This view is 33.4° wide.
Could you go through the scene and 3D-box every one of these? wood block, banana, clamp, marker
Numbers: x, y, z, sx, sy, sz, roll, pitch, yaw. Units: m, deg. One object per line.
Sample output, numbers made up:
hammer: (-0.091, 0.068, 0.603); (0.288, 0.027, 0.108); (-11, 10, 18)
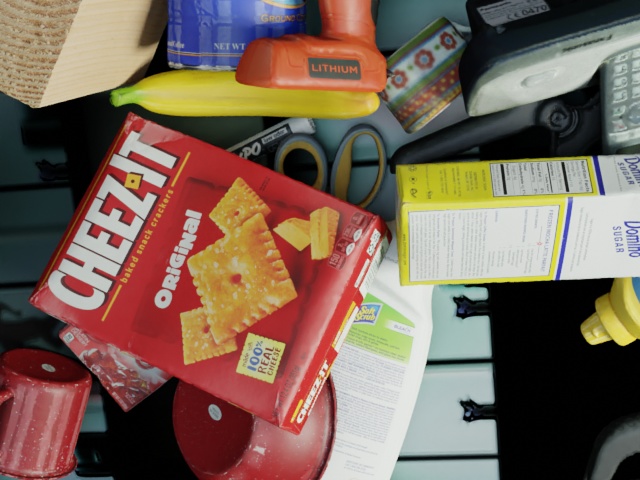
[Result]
wood block: (-0.177, -0.160, 0.738); (0.090, 0.206, 0.091); (26, 106, 2)
banana: (-0.053, -0.107, 0.803); (0.198, 0.069, 0.037); (0, 118, 5)
clamp: (0.282, 0.163, 0.830); (0.120, 0.039, 0.172); (42, 109, 4)
clamp: (0.160, -0.092, 0.784); (0.164, 0.036, 0.210); (25, 104, -7)
marker: (-0.061, -0.068, 0.839); (0.121, 0.020, 0.020); (-24, 99, 14)

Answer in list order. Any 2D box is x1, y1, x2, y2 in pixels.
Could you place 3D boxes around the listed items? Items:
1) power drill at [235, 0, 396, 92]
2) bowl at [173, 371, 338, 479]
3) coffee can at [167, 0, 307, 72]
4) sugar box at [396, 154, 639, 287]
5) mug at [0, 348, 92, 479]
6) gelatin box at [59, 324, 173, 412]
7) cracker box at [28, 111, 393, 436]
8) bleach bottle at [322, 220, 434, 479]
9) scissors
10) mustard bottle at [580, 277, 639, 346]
power drill: (-0.010, -0.193, 0.698); (0.184, 0.057, 0.188); (-2, 104, -34)
bowl: (-0.064, 0.134, 0.826); (0.162, 0.055, 0.162); (-6, 81, 40)
coffee can: (-0.059, -0.195, 0.765); (0.103, 0.102, 0.140); (3, 104, 8)
sugar box: (0.141, -0.013, 0.740); (0.176, 0.048, 0.093); (-4, 141, 2)
mug: (-0.242, 0.141, 0.872); (0.093, 0.117, 0.081); (21, 101, 23)
gelatin box: (-0.160, 0.086, 0.887); (0.073, 0.030, 0.089); (-38, 95, 15)
cracker box: (-0.078, 0.021, 0.774); (0.214, 0.072, 0.164); (23, 80, 16)
bleach bottle: (0.045, 0.088, 0.837); (0.102, 0.068, 0.251); (19, 102, -10)
scissors: (-0.006, 0.001, 0.841); (0.096, 0.016, 0.202); (15, 107, -10)
mustard bottle: (0.276, 0.025, 0.777); (0.192, 0.058, 0.096); (-34, 85, 27)
